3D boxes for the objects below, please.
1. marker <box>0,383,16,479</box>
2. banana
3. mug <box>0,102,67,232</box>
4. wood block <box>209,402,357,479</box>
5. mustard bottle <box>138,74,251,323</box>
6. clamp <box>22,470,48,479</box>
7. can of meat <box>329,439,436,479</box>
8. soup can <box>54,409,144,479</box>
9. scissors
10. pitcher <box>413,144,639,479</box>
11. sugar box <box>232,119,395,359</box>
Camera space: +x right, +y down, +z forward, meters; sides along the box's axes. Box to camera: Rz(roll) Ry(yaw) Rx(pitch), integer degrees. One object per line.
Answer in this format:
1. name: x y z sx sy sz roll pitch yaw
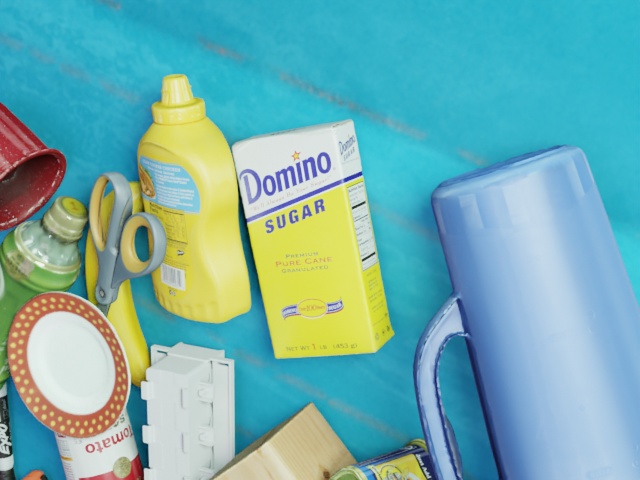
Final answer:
1. marker: -0.311 0.193 1.042 0.020 0.020 0.121 6 107 24
2. banana: -0.171 0.032 0.920 0.070 0.037 0.198 15 110 21
3. mug: -0.287 -0.058 0.918 0.081 0.093 0.117 43 103 14
4. wood block: 0.009 0.250 0.867 0.090 0.090 0.206 -39 86 28
5. mustard bottle: -0.104 -0.035 0.843 0.096 0.058 0.192 18 120 46
6. clamp: -0.292 0.327 1.059 0.165 0.036 0.210 1 106 19
7. can of meat: 0.061 0.212 0.817 0.058 0.083 0.102 -46 62 40
8. soup can: -0.196 0.201 0.963 0.069 0.068 0.102 -9 100 27
9. scissors: -0.163 0.043 0.877 0.096 0.016 0.202 25 120 37
10. pitcher: 0.148 0.067 0.725 0.145 0.148 0.243 -14 95 42
11. sugar box: -0.006 0.001 0.829 0.093 0.048 0.176 -8 102 27
